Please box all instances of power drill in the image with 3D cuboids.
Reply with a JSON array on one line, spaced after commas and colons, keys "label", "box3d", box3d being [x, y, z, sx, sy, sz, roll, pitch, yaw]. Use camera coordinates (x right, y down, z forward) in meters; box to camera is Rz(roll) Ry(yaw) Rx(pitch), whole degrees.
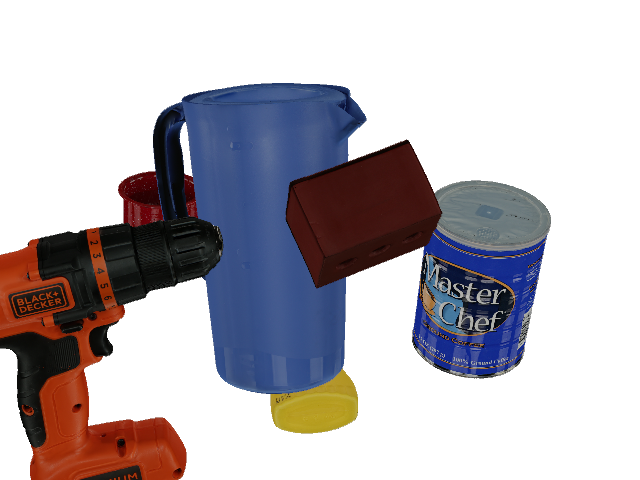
[{"label": "power drill", "box3d": [-0.143, 0.079, 0.707, 0.184, 0.187, 0.057, -12, 26, -6]}]

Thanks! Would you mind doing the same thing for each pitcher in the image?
[{"label": "pitcher", "box3d": [-0.048, -0.006, 0.871, 0.144, 0.243, 0.149, -7, 15, -19]}]

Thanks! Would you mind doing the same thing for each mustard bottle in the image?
[{"label": "mustard bottle", "box3d": [-0.019, 0.144, 1.247, 0.096, 0.058, 0.191, -7, 30, -7]}]

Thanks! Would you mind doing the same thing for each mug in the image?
[{"label": "mug", "box3d": [-0.179, -0.026, 1.175, 0.093, 0.081, 0.117, -11, 31, -27]}]

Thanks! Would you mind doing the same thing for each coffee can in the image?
[{"label": "coffee can", "box3d": [0.137, 0.033, 0.927, 0.103, 0.140, 0.103, 2, 33, -2]}]

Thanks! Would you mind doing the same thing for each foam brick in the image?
[{"label": "foam brick", "box3d": [0.024, -0.015, 0.630, 0.078, 0.051, 0.053, -21, -20, -13]}]
